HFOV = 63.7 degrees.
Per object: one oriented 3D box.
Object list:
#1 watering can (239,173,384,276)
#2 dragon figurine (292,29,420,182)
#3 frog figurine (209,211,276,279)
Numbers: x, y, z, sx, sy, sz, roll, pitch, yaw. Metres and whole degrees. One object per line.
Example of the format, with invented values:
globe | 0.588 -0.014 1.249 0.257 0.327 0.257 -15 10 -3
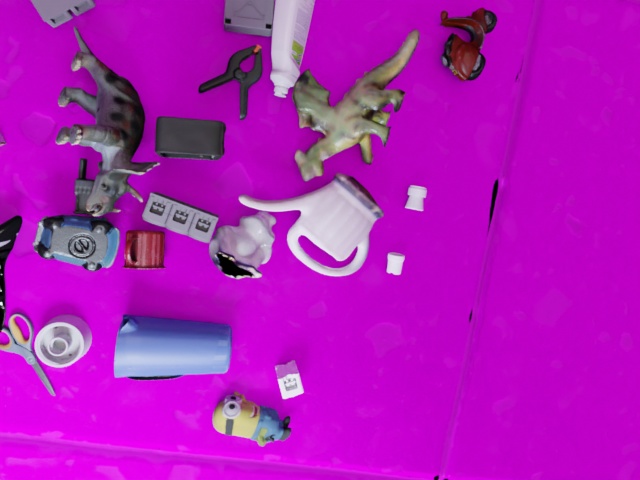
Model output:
watering can | 0.004 -0.059 1.164 0.343 0.225 0.105 40 -2 -29
dragon figurine | 0.056 -0.319 1.179 0.242 0.410 0.122 19 -1 -3
frog figurine | -0.172 0.002 1.169 0.137 0.163 0.120 22 -35 -9
